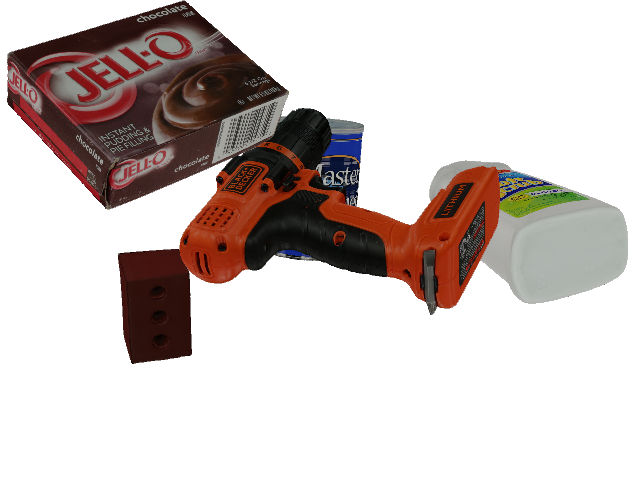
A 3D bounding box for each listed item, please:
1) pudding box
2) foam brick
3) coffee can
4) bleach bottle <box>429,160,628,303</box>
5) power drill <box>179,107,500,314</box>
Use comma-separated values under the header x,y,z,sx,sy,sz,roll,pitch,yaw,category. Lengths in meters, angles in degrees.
x,y,z,sx,sy,sz,roll,pitch,yaw,category
-0.088,-0.073,0.543,0.113,0.039,0.090,-26,60,-38,pudding box
-0.137,0.053,0.882,0.053,0.078,0.051,-7,25,-15,foam brick
-0.010,-0.058,1.143,0.103,0.140,0.103,4,12,-1,coffee can
0.151,-0.023,0.902,0.102,0.068,0.251,-13,19,-14,bleach bottle
0.022,-0.026,0.723,0.188,0.057,0.184,9,41,23,power drill
